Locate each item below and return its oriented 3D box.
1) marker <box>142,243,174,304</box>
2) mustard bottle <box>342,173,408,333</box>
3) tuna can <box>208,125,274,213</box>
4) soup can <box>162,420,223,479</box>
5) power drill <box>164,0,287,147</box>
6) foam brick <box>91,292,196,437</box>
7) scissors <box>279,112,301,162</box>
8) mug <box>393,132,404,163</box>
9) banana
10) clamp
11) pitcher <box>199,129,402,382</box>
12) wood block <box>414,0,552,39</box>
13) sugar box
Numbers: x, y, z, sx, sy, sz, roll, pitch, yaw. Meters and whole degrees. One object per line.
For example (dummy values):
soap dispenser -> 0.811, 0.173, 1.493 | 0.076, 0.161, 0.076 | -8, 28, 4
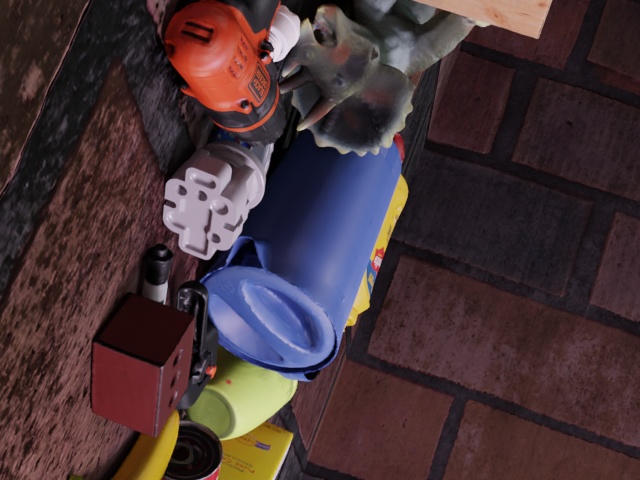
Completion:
marker -> -0.121, 0.053, 0.764 | 0.020, 0.020, 0.121 | -60, 167, -55
mustard bottle -> 0.042, 0.018, 1.168 | 0.096, 0.058, 0.191 | 84, 25, -68
tuna can -> -0.065, -0.060, 0.830 | 0.086, 0.034, 0.086 | 20, 89, -83
soup can -> -0.127, 0.220, 0.954 | 0.068, 0.068, 0.102 | -62, 169, -51
power drill -> -0.031, -0.162, 0.701 | 0.184, 0.057, 0.187 | 53, 56, -77
foam brick -> -0.120, 0.085, 0.722 | 0.053, 0.051, 0.078 | -62, 169, -46
scissors -> -0.040, -0.068, 1.063 | 0.096, 0.016, 0.202 | -57, 164, -61
mug -> 0.055, -0.124, 1.259 | 0.093, 0.117, 0.081 | -19, 132, -36
banana -> -0.149, 0.188, 0.828 | 0.197, 0.037, 0.070 | -35, 144, -78
clamp -> -0.108, 0.091, 0.882 | 0.171, 0.039, 0.120 | 18, 96, -87
pitcher -> -0.006, 0.001, 0.986 | 0.149, 0.145, 0.242 | -48, -168, 49
wood block -> 0.088, -0.243, 0.814 | 0.090, 0.206, 0.090 | 95, 17, -60
sugar box -> -0.101, 0.258, 1.135 | 0.176, 0.093, 0.048 | -61, 171, -55
